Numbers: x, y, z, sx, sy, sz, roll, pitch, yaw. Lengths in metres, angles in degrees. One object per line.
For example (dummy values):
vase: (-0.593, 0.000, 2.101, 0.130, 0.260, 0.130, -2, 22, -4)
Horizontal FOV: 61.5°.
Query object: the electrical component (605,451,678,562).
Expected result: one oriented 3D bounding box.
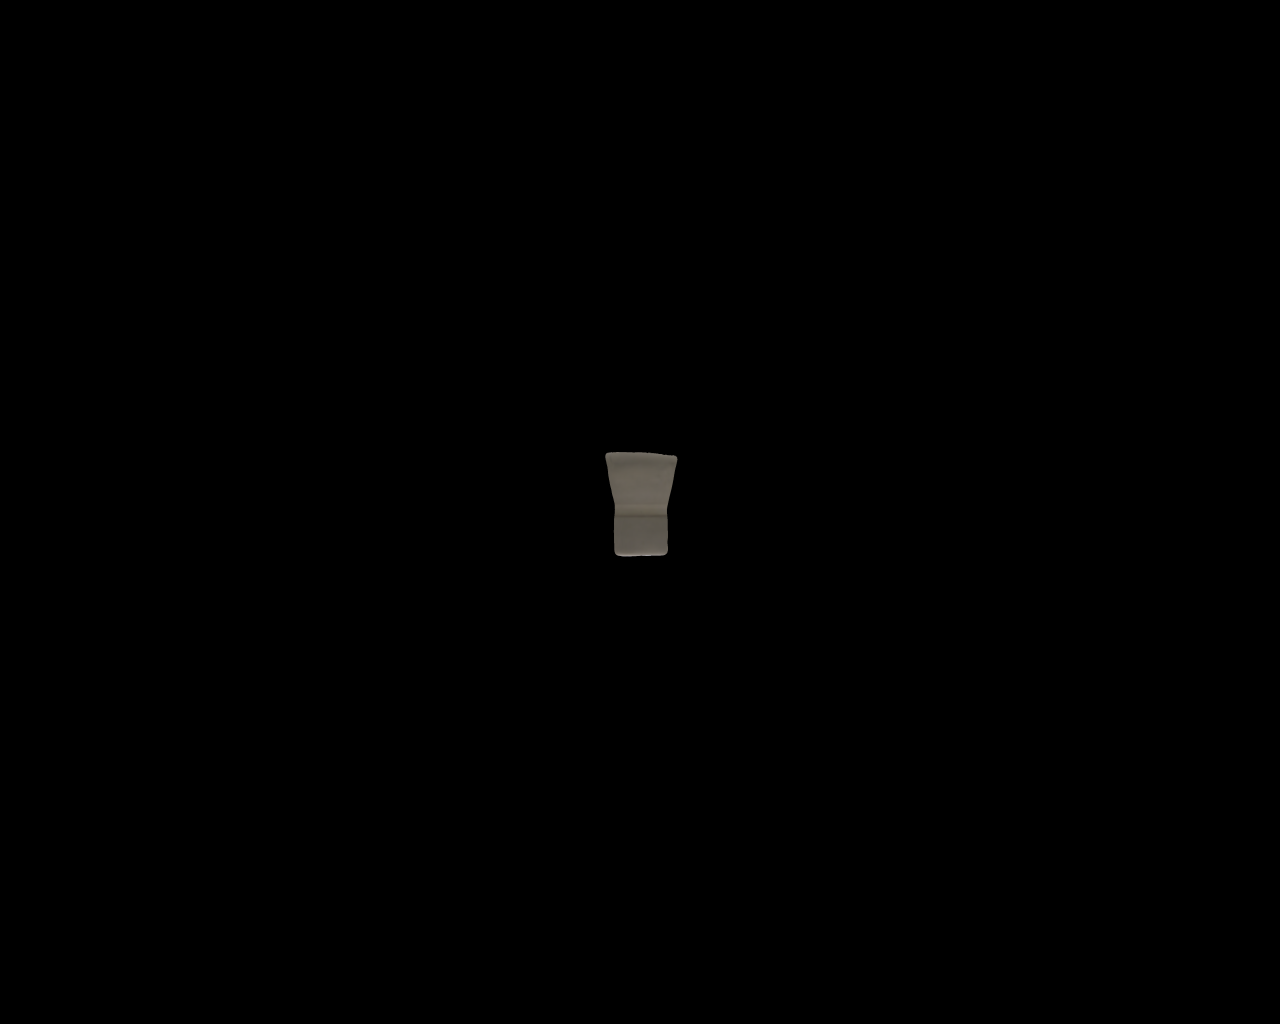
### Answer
electrical component: (0.001, -0.003, 0.650, 0.044, 0.065, 0.044, 0, -2, 0)
